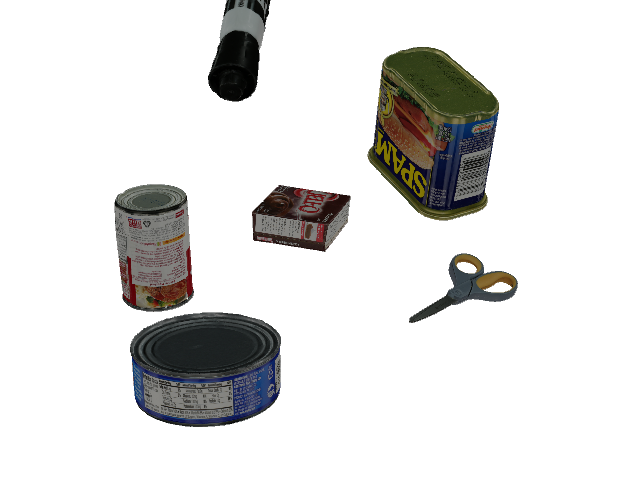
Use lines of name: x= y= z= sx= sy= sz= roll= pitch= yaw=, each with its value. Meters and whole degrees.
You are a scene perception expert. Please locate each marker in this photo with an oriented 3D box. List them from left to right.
marker: x=-0.030 y=-0.100 z=0.441 sx=0.020 sy=0.121 sz=0.020 roll=3 pitch=-42 yaw=2

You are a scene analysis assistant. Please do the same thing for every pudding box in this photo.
pudding box: x=-0.021 y=-0.027 z=1.233 sx=0.090 sy=0.039 sz=0.113 roll=8 pitch=23 yaw=12

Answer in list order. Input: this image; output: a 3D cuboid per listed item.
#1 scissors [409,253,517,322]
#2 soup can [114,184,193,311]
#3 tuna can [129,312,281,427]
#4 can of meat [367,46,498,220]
scissors: x=0.156 y=0.055 z=1.292 sx=0.201 sy=0.016 sz=0.096 roll=-8 pitch=39 yaw=-37
soup can: x=-0.156 y=0.006 z=1.000 sx=0.068 sy=0.102 sz=0.068 roll=0 pitch=24 yaw=0
tuna can: x=-0.065 y=0.073 z=0.611 sx=0.086 sy=0.034 sz=0.086 roll=-1 pitch=19 yaw=0
can of meat: x=0.080 y=-0.078 z=0.760 sx=0.057 sy=0.084 sz=0.102 roll=-15 pitch=42 yaw=-23
